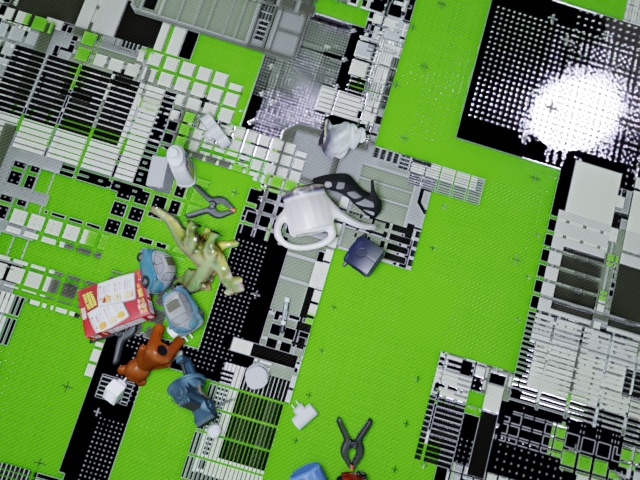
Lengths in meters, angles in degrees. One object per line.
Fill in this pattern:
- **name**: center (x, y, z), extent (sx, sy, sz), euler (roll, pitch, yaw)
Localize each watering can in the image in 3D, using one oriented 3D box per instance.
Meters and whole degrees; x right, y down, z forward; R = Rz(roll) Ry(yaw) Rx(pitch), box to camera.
- **watering can**: center (0.005, -0.089, 1.767), extent (0.348, 0.103, 0.226), euler (-13, 84, -3)

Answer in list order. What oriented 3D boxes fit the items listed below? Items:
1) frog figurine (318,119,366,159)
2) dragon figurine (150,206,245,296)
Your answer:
- **frog figurine**: center (0.084, -0.349, 1.810), extent (0.159, 0.125, 0.135), euler (8, 115, -11)
- **dragon figurine**: center (-0.424, 0.064, 1.728), extent (0.411, 0.122, 0.243), euler (22, 90, 8)
